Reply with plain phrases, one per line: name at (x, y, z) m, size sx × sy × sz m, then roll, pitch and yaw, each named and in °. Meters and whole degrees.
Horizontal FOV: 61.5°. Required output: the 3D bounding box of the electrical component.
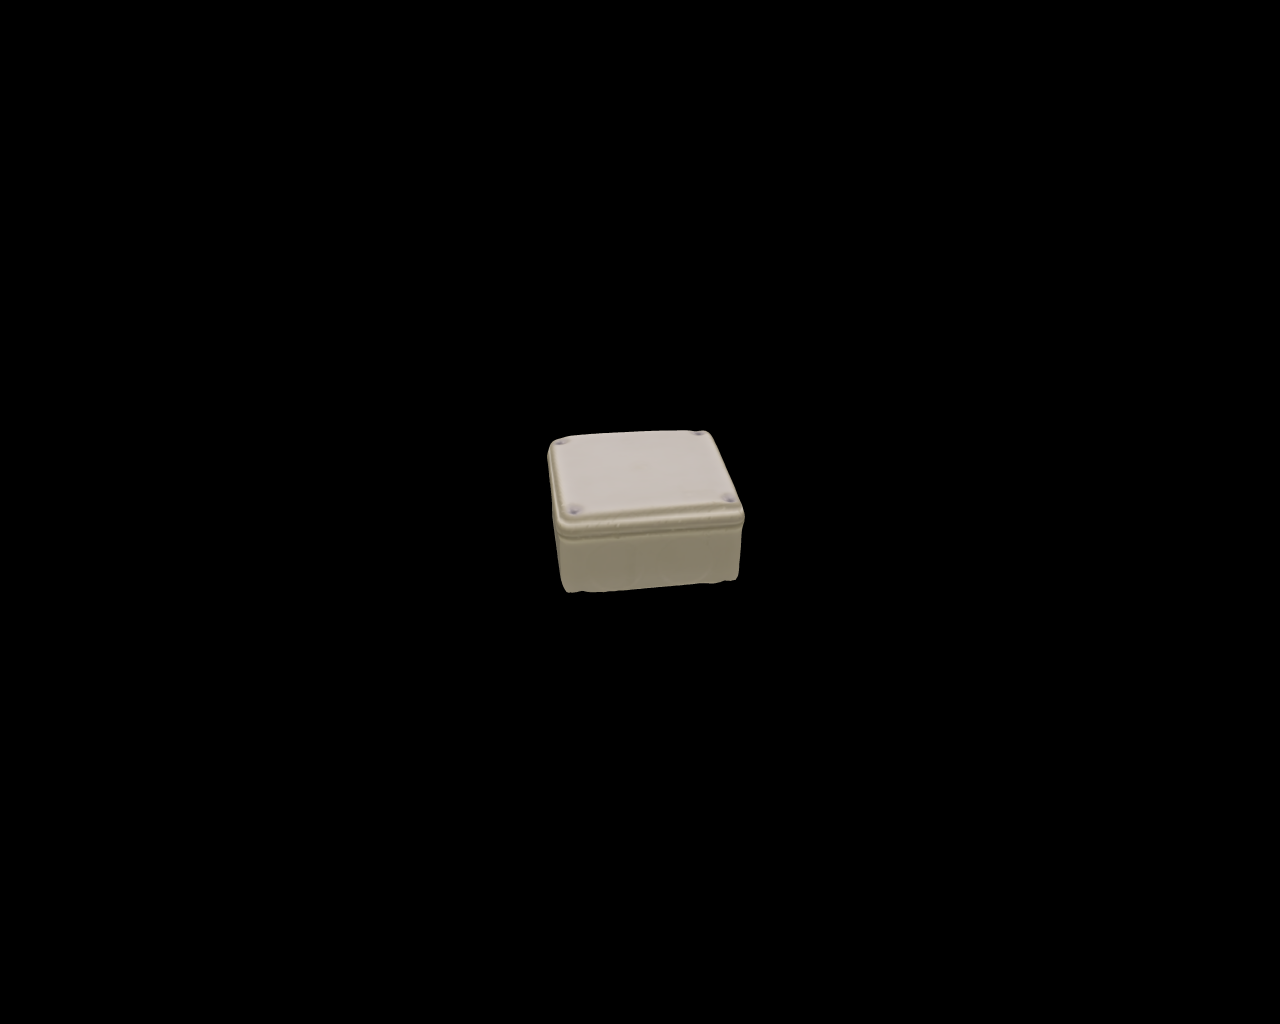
electrical component at (0.001, -0.003, 0.650) m, size 0.109 × 0.056 × 0.109 m, roll -4°, pitch 30°, yaw -6°
